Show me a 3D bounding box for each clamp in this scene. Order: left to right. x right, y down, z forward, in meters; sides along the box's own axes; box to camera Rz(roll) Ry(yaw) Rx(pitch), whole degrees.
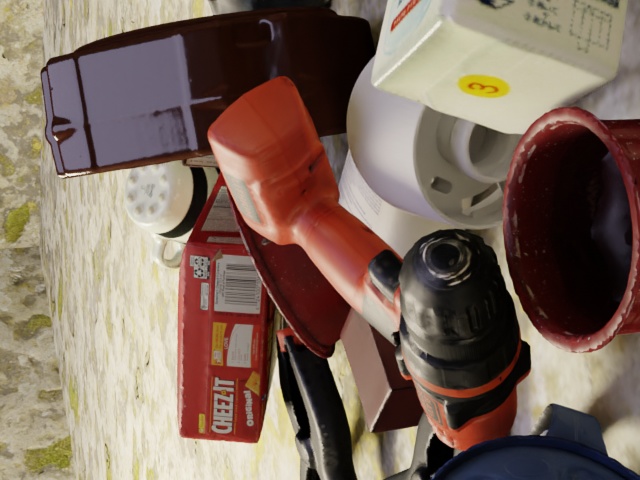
[{"bbox_3d":[0.007,0.164,0.811,0.165,0.036,0.210,-139,35,-60],"label":"clamp"},{"bbox_3d":[0.072,0.153,0.669,0.120,0.039,0.172,52,136,50],"label":"clamp"}]

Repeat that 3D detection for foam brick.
[{"bbox_3d":[0.052,0.076,0.689,0.053,0.051,0.078,110,151,-49],"label":"foam brick"}]

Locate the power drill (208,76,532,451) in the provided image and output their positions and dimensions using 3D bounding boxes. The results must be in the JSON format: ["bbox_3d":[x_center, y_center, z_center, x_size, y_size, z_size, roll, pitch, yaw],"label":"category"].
[{"bbox_3d":[0.022,0.006,0.507,0.188,0.057,0.184,49,168,29],"label":"power drill"}]

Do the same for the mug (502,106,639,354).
[{"bbox_3d":[0.125,-0.010,0.425,0.117,0.081,0.093,-134,44,-61],"label":"mug"}]

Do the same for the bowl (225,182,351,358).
[{"bbox_3d":[-0.005,0.001,0.765,0.162,0.055,0.162,60,-169,-21],"label":"bowl"}]

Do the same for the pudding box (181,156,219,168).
[{"bbox_3d":[-0.070,-0.098,0.908,0.090,0.113,0.039,-119,35,-49],"label":"pudding box"}]

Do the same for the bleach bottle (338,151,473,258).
[{"bbox_3d":[0.064,-0.077,0.616,0.103,0.068,0.251,-119,34,-48],"label":"bleach bottle"}]

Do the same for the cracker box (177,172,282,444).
[{"bbox_3d":[-0.069,0.045,0.889,0.213,0.072,0.164,-83,-3,-71],"label":"cracker box"}]

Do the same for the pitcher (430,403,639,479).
[{"bbox_3d":[0.085,0.204,0.536,0.145,0.149,0.243,55,150,29],"label":"pitcher"}]
